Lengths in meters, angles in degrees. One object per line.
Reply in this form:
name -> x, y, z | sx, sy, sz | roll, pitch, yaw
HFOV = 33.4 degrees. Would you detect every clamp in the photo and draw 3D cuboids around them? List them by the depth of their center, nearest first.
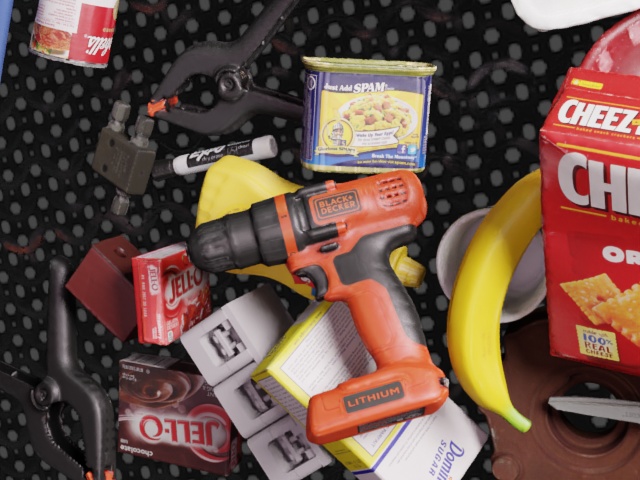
clamp -> -0.067, -0.142, 0.881 | 0.172, 0.039, 0.120 | -6, 97, 18
clamp -> -0.240, 0.130, 0.981 | 0.165, 0.036, 0.210 | -47, 70, 21

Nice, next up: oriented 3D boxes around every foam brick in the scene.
foam brick -> -0.175, 0.043, 0.947 | 0.078, 0.053, 0.051 | 42, 111, 8

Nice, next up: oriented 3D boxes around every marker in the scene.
marker -> -0.094, -0.069, 0.914 | 0.121, 0.020, 0.020 | -10, 96, 22

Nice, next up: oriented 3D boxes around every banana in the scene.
banana -> 0.128, 0.037, 0.757 | 0.069, 0.037, 0.198 | 6, 104, 1

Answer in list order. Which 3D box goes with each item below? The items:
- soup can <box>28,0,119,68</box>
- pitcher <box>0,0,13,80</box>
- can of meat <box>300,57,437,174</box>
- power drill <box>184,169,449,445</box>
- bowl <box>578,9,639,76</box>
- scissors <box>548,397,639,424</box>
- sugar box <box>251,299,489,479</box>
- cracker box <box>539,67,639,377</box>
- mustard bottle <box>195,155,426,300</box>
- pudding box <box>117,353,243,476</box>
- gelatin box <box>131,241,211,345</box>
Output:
soup can -> -0.205, -0.204, 0.907 | 0.068, 0.068, 0.102 | 18, 104, 17
pitcher -> -0.344, -0.187, 0.932 | 0.149, 0.144, 0.243 | 33, 117, 49
can of meat -> 0.035, -0.097, 0.828 | 0.102, 0.057, 0.084 | 2, 103, -7
power drill -> 0.005, 0.049, 0.780 | 0.184, 0.057, 0.188 | -15, 72, 1
bowl -> 0.260, -0.094, 0.734 | 0.162, 0.055, 0.162 | -13, 52, 17
scissors -> 0.269, 0.145, 0.754 | 0.202, 0.016, 0.096 | -13, 89, 26
sugar box -> 0.041, 0.132, 0.841 | 0.176, 0.093, 0.048 | 46, 152, -8
cracker box -> 0.227, 0.006, 0.669 | 0.164, 0.072, 0.213 | 13, 142, 26
mustard bottle -> -0.006, 0.001, 0.872 | 0.192, 0.058, 0.096 | 18, 117, 16
pudding box -> -0.124, 0.154, 0.954 | 0.114, 0.039, 0.090 | 9, 104, 20
gelatin box -> -0.124, 0.044, 0.907 | 0.030, 0.089, 0.073 | 1, 99, 21
